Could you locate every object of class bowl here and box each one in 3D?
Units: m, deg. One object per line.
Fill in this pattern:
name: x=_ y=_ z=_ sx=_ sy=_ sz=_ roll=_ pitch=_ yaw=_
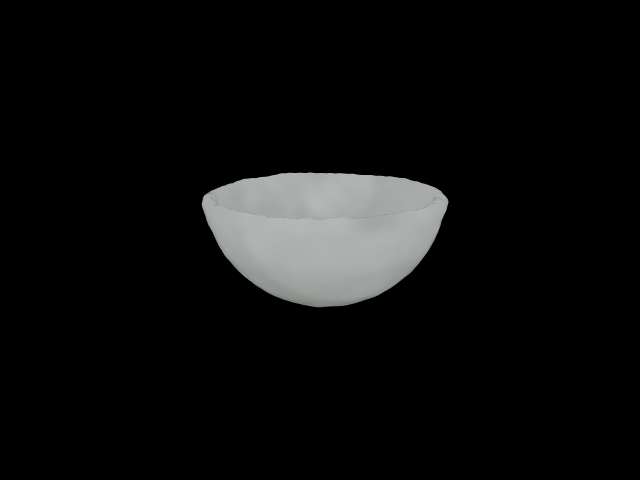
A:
bowl: x=0.004 y=0.001 z=0.400 sx=0.167 sy=0.075 sz=0.167 roll=0 pitch=16 yaw=0
